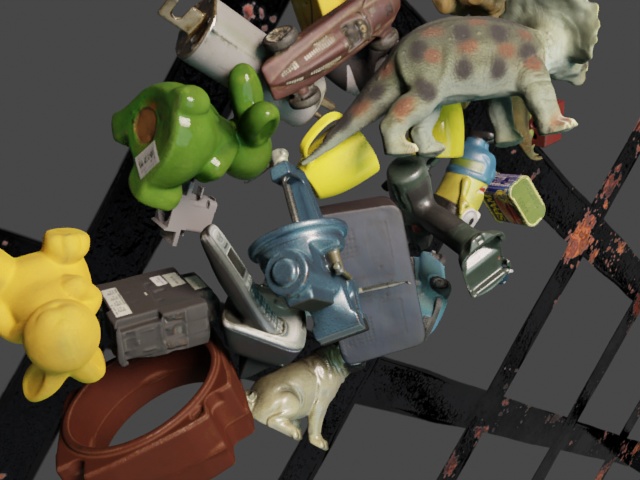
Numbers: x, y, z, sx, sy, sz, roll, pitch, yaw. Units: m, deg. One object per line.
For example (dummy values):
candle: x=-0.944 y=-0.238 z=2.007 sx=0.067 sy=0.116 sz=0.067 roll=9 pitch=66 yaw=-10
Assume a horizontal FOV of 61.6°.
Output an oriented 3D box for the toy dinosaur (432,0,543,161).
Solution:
toy dinosaur: x=0.290 y=-0.287 z=0.834 sx=0.198 sy=0.105 sz=0.470 roll=-42 pitch=132 yaw=-25

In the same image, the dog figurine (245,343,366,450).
dog figurine: x=-0.023 y=0.207 z=0.847 sx=0.172 sy=0.121 sz=0.190 roll=38 pitch=72 yaw=-44

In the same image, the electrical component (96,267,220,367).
electrical component: x=-0.191 y=0.085 z=0.644 sx=0.134 sy=0.115 sz=0.058 roll=-12 pitch=118 yaw=-31

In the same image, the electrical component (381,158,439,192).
electrical component: x=0.144 y=-0.105 z=0.849 sx=0.094 sy=0.021 sz=0.063 roll=-42 pitch=141 yaw=15

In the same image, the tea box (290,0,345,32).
tea box: x=0.007 y=-0.333 z=0.637 sx=0.098 sy=0.068 sz=0.169 roll=-38 pitch=128 yaw=-18

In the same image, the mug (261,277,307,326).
mug: x=-0.067 y=0.097 z=0.772 sx=0.109 sy=0.081 sz=0.107 roll=11 pitch=92 yaw=-29

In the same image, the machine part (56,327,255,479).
machine part: x=-0.190 y=0.198 z=0.624 sx=0.201 sy=0.201 sz=0.087 roll=-26 pitch=117 yaw=-9

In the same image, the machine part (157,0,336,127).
machine part: x=-0.077 y=-0.202 z=0.628 sx=0.243 sy=0.079 sz=0.079 roll=22 pitch=96 yaw=-40

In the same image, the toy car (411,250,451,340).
toy car: x=0.154 y=0.078 z=0.897 sx=0.103 sy=0.162 sz=0.109 roll=15 pitch=127 yaw=-2

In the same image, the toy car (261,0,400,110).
toy car: x=0.019 y=-0.227 z=0.607 sx=0.202 sy=0.053 sz=0.089 roll=-42 pitch=134 yaw=-22

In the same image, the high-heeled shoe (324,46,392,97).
high-heeled shoe: x=0.117 y=-0.225 z=0.714 sx=0.249 sy=0.145 sz=0.086 roll=-8 pitch=113 yaw=-36

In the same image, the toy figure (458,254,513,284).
toy figure: x=0.322 y=0.046 z=1.043 sx=0.154 sy=0.064 sz=0.058 roll=29 pitch=54 yaw=-45

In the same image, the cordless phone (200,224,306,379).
cordless phone: x=-0.092 y=0.057 z=0.651 sx=0.089 sy=0.147 sz=0.184 roll=-25 pitch=105 yaw=6

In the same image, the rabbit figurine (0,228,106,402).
rabbit figurine: x=-0.277 y=0.084 z=0.544 sx=0.122 sy=0.173 sz=0.162 roll=-13 pitch=113 yaw=-36

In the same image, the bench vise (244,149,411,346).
bench vise: x=-0.010 y=0.002 z=0.661 sx=0.129 sy=0.240 sz=0.223 roll=-27 pitch=160 yaw=26

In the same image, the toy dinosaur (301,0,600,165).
toy dinosaur: x=0.169 y=-0.203 z=0.652 sx=0.405 sy=0.131 sz=0.192 roll=-7 pitch=89 yaw=-5

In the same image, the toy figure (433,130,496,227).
toy figure: x=0.243 y=-0.096 z=0.909 sx=0.082 sy=0.089 sz=0.180 roll=16 pitch=91 yaw=-39

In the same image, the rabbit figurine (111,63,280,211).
rabbit figurine: x=-0.117 y=-0.120 z=0.597 sx=0.159 sy=0.121 sz=0.170 roll=-43 pitch=155 yaw=29

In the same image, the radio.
radio: x=0.069 y=0.055 z=0.784 sx=0.131 sy=0.073 sz=0.229 roll=-13 pitch=106 yaw=2

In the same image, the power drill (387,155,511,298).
power drill: x=0.184 y=-0.011 z=0.796 sx=0.086 sy=0.207 sz=0.231 roll=-32 pitch=137 yaw=-2
